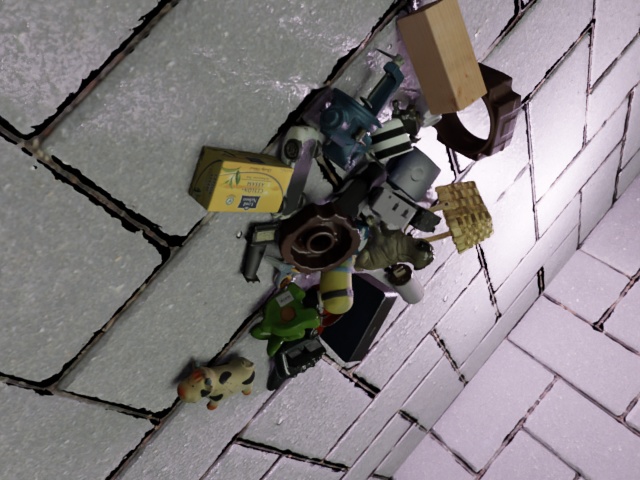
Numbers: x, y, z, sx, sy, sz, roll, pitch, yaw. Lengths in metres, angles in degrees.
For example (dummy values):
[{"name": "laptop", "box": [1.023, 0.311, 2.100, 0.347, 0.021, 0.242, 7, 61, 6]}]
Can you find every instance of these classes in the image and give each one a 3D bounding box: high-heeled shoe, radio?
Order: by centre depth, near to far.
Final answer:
[{"name": "high-heeled shoe", "box": [0.060, -0.082, 1.256, 0.248, 0.086, 0.145, -43, -167, 28]}, {"name": "radio", "box": [0.101, 0.209, 1.478, 0.073, 0.131, 0.229, 8, 114, -52]}]

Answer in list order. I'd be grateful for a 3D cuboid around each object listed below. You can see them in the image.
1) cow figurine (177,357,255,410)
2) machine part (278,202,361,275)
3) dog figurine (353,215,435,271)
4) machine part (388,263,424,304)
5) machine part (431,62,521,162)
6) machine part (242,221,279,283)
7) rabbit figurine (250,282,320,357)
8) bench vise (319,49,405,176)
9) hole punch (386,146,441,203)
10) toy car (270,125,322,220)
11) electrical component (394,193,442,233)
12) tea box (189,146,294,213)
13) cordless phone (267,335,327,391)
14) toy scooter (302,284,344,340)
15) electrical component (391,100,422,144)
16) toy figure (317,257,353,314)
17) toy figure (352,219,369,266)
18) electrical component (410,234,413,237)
[{"name": "cow figurine", "box": [-0.234, 0.322, 1.230, 0.195, 0.086, 0.127, -10, 134, -41]}, {"name": "machine part", "box": [-0.002, -0.004, 1.162, 0.179, 0.056, 0.179, -9, 134, -9]}, {"name": "dog figurine", "box": [0.185, 0.045, 1.378, 0.121, 0.191, 0.172, -9, 128, -45]}, {"name": "machine part", "box": [0.267, 0.137, 1.657, 0.079, 0.079, 0.243, -50, 146, -4]}, {"name": "machine part", "box": [0.353, -0.299, 1.253, 0.087, 0.202, 0.200, -29, 140, -24]}, {"name": "machine part", "box": [-0.131, 0.026, 1.128, 0.084, 0.039, 0.138, -18, 131, -52]}, {"name": "rabbit figurine", "box": [-0.077, 0.208, 1.289, 0.159, 0.121, 0.170, -39, 159, -13]}, {"name": "bench vise", "box": [0.095, -0.254, 1.070, 0.240, 0.129, 0.223, -53, 148, 9]}, {"name": "hole punch", "box": [0.225, -0.167, 1.327, 0.142, 0.092, 0.115, -52, 142, 5]}, {"name": "toy car", "box": [-0.052, -0.131, 1.063, 0.073, 0.056, 0.201, -18, 134, -49]}, {"name": "electrical component", "box": [0.240, -0.070, 1.404, 0.134, 0.115, 0.058, 15, 104, -54]}, {"name": "tea box", "box": [-0.140, -0.106, 0.970, 0.169, 0.068, 0.098, -5, 123, -49]}, {"name": "cordless phone", "box": [-0.071, 0.340, 1.461, 0.146, 0.089, 0.184, -20, 146, -40]}, {"name": "toy scooter", "box": [0.017, 0.172, 1.394, 0.135, 0.075, 0.183, -25, 140, -29]}, {"name": "electrical component", "box": [0.197, -0.261, 1.208, 0.102, 0.078, 0.045, 78, 33, -54]}, {"name": "toy figure", "box": [0.039, 0.085, 1.278, 0.082, 0.089, 0.180, 13, 81, -37]}, {"name": "toy figure", "box": [0.075, 0.023, 1.347, 0.064, 0.058, 0.154, 2, 120, -39]}, {"name": "electrical component", "box": [0.242, 0.009, 1.516, 0.094, 0.021, 0.063, -5, 141, 9]}]
